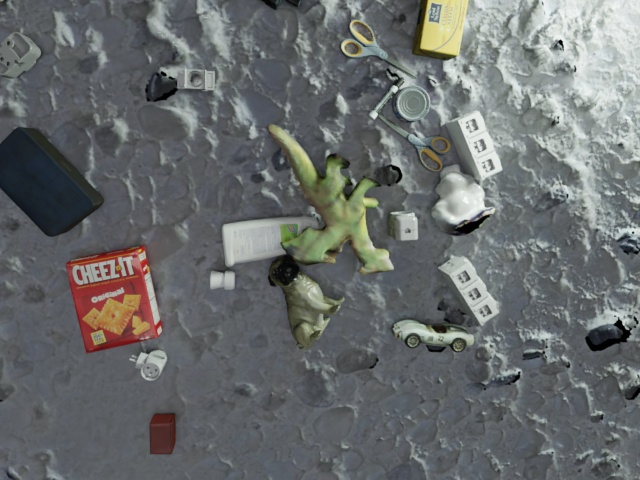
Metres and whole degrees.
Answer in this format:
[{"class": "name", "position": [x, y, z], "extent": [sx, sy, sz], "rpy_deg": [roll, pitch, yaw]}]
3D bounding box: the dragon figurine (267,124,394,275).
[{"class": "dragon figurine", "position": [0.004, -0.059, 1.162], "extent": [0.409, 0.121, 0.245], "rpy_deg": [31, 79, -9]}]

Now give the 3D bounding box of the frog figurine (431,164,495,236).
[{"class": "frog figurine", "position": [0.327, -0.095, 1.244], "extent": [0.137, 0.121, 0.162], "rpy_deg": [-31, 63, 7]}]
